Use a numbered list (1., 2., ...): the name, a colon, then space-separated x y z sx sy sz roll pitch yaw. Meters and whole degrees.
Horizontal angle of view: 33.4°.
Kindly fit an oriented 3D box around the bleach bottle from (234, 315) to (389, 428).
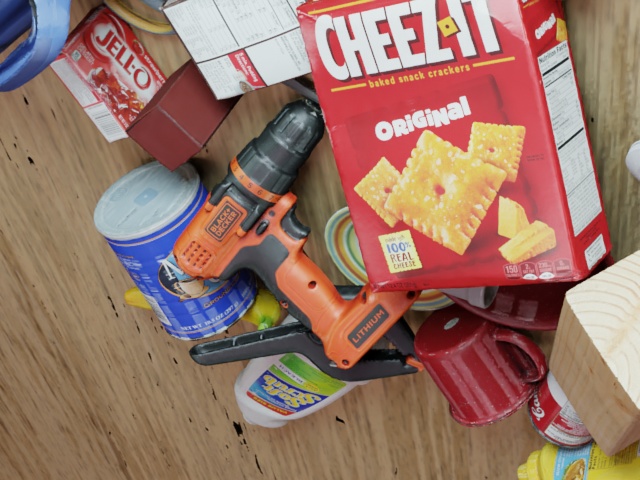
1. bleach bottle: -0.024 0.145 1.113 0.102 0.068 0.251 32 145 -4

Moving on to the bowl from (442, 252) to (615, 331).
1. bowl: 0.154 -0.002 0.831 0.162 0.055 0.162 18 142 15

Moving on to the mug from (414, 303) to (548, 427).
1. mug: 0.143 0.102 0.929 0.117 0.093 0.081 -7 126 49

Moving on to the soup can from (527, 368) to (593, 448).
1. soup can: 0.228 0.127 0.922 0.068 0.068 0.102 24 142 6

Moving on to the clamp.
1. clamp: 0.002 0.064 0.958 0.210 0.036 0.165 15 112 -5

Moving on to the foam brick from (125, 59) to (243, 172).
1. foam brick: -0.108 -0.104 0.864 0.051 0.078 0.053 44 140 -17

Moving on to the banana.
1. banana: -0.107 0.061 1.068 0.198 0.069 0.037 6 96 38

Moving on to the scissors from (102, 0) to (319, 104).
1. scissors: -0.079 -0.171 0.818 0.202 0.016 0.096 23 142 8

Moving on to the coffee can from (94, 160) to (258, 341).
1. coffee can: -0.131 0.010 0.989 0.103 0.102 0.140 1 135 32

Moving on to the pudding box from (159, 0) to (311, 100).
1. pudding box: -0.047 -0.158 0.780 0.114 0.039 0.090 -14 125 26

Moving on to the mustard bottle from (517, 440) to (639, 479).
1. mustard bottle: 0.258 0.203 0.966 0.058 0.096 0.192 44 141 -22

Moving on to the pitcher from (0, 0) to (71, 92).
1. pitcher: -0.258 -0.196 0.805 0.145 0.149 0.243 40 145 -21

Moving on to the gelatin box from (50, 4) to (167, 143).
1. gelatin box: -0.170 -0.137 0.869 0.030 0.073 0.089 -9 128 38

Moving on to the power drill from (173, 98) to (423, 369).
1. power drill: -0.006 0.001 0.880 0.187 0.057 0.185 40 114 -1

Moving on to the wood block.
1. wood block: 0.228 0.082 0.763 0.090 0.091 0.206 60 178 21

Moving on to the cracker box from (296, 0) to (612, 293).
1. cracker box: 0.089 -0.074 0.719 0.164 0.072 0.214 -4 110 36
